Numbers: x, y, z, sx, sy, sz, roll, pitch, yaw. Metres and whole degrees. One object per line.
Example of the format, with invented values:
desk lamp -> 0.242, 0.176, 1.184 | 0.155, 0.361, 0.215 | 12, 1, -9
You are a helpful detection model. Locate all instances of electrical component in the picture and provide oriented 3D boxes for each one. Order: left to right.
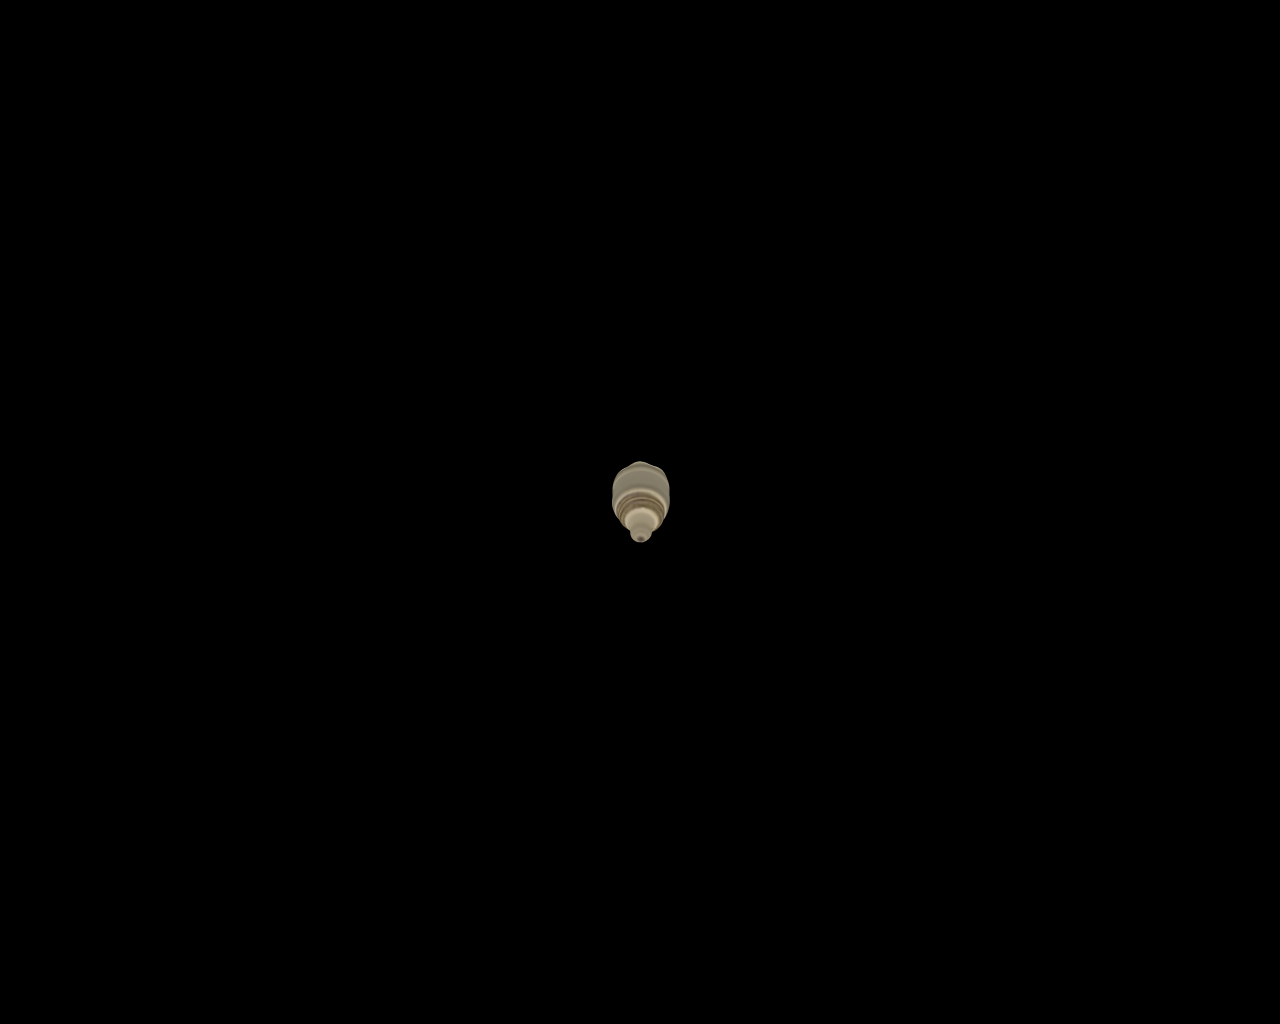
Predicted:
electrical component -> 0.001, -0.003, 0.650 | 0.035, 0.035, 0.061 | 0, 38, 0
